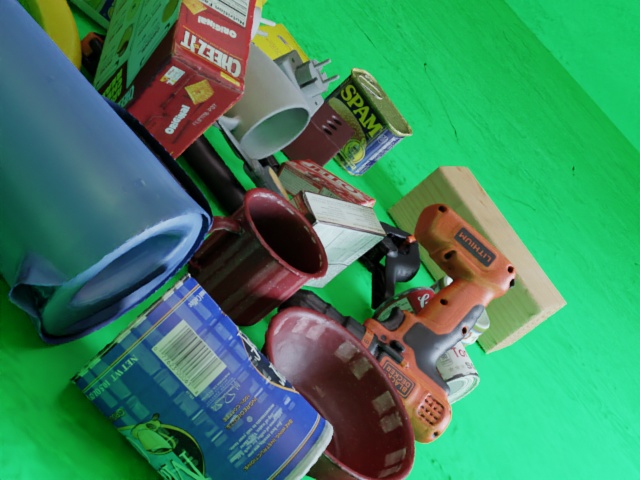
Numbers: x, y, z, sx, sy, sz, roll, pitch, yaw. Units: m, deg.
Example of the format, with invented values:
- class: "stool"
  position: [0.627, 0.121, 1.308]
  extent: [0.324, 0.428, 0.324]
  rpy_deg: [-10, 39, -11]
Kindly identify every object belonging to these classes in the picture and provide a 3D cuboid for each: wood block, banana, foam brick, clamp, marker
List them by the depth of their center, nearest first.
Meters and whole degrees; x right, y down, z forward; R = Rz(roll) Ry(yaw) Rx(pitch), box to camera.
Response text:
- class: "banana"
  position: [-0.247, -0.195, 0.927]
  extent: [0.069, 0.037, 0.198]
  rpy_deg: [-13, 62, -42]
- class: "clamp"
  position: [-0.139, -0.127, 1.001]
  extent: [0.209, 0.036, 0.164]
  rpy_deg: [40, 25, -26]
- class: "marker"
  position: [-0.076, -0.115, 1.110]
  extent: [0.020, 0.020, 0.121]
  rpy_deg: [2, 52, -58]
- class: "clamp"
  position: [0.053, 0.009, 1.123]
  extent: [0.120, 0.039, 0.171]
  rpy_deg: [51, 23, 4]
- class: "foam brick"
  position: [-0.004, -0.112, 1.185]
  extent: [0.053, 0.051, 0.078]
  rpy_deg: [46, 25, -5]
- class: "wood block"
  position: [0.185, 0.020, 1.261]
  extent: [0.206, 0.091, 0.090]
  rpy_deg: [56, 26, 15]

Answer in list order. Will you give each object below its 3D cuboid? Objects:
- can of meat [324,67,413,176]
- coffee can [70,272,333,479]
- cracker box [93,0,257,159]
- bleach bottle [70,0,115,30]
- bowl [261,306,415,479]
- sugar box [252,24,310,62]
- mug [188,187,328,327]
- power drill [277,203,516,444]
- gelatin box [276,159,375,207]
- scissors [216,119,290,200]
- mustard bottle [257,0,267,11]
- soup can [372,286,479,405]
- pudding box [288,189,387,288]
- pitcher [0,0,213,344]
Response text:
- class: "can of meat"
  position: [0.045, -0.138, 1.265]
  extent: [0.102, 0.084, 0.057]
  rpy_deg: [56, 26, 14]
- class: "coffee can"
  position: [-0.075, 0.106, 0.689]
  extent: [0.140, 0.103, 0.102]
  rpy_deg: [47, 25, -3]
- class: "cracker box"
  position: [-0.117, -0.168, 0.871]
  extent: [0.072, 0.164, 0.213]
  rpy_deg: [25, 50, -27]
- class: "bleach bottle"
  position: [-0.163, -0.234, 1.034]
  extent: [0.250, 0.103, 0.068]
  rpy_deg: [38, 25, -22]
- class: "bowl"
  position: [0.001, 0.133, 0.833]
  extent: [0.162, 0.055, 0.162]
  rpy_deg: [38, 27, -23]
- class: "sugar box"
  position: [-0.066, -0.197, 1.214]
  extent: [0.093, 0.048, 0.176]
  rpy_deg: [51, 23, 4]
- class: "mug"
  position: [-0.062, 0.014, 0.869]
  extent: [0.117, 0.082, 0.093]
  rpy_deg: [22, 36, -45]
- class: "power drill"
  position: [0.075, 0.059, 0.952]
  extent: [0.184, 0.057, 0.187]
  rpy_deg: [41, 68, -8]
- class: "gelatin box"
  position: [0.005, -0.050, 1.096]
  extent: [0.089, 0.030, 0.073]
  rpy_deg: [33, 16, 15]
- class: "scissors"
  position: [-0.052, -0.045, 0.971]
  extent: [0.201, 0.016, 0.096]
  rpy_deg: [41, 27, -75]
- class: "mustard bottle"
  position: [-0.106, -0.320, 1.309]
  extent: [0.096, 0.058, 0.191]
  rpy_deg: [36, 27, -12]
- class: "soup can"
  position: [0.101, 0.105, 1.027]
  extent: [0.068, 0.069, 0.102]
  rpy_deg: [14, 42, -51]
- class: "pudding box"
  position: [-0.006, 0.001, 0.971]
  extent: [0.113, 0.090, 0.039]
  rpy_deg: [10, 46, -54]
- class: "pitcher"
  position: [-0.188, -0.063, 0.722]
  extent: [0.243, 0.145, 0.149]
  rpy_deg: [51, -9, 12]
